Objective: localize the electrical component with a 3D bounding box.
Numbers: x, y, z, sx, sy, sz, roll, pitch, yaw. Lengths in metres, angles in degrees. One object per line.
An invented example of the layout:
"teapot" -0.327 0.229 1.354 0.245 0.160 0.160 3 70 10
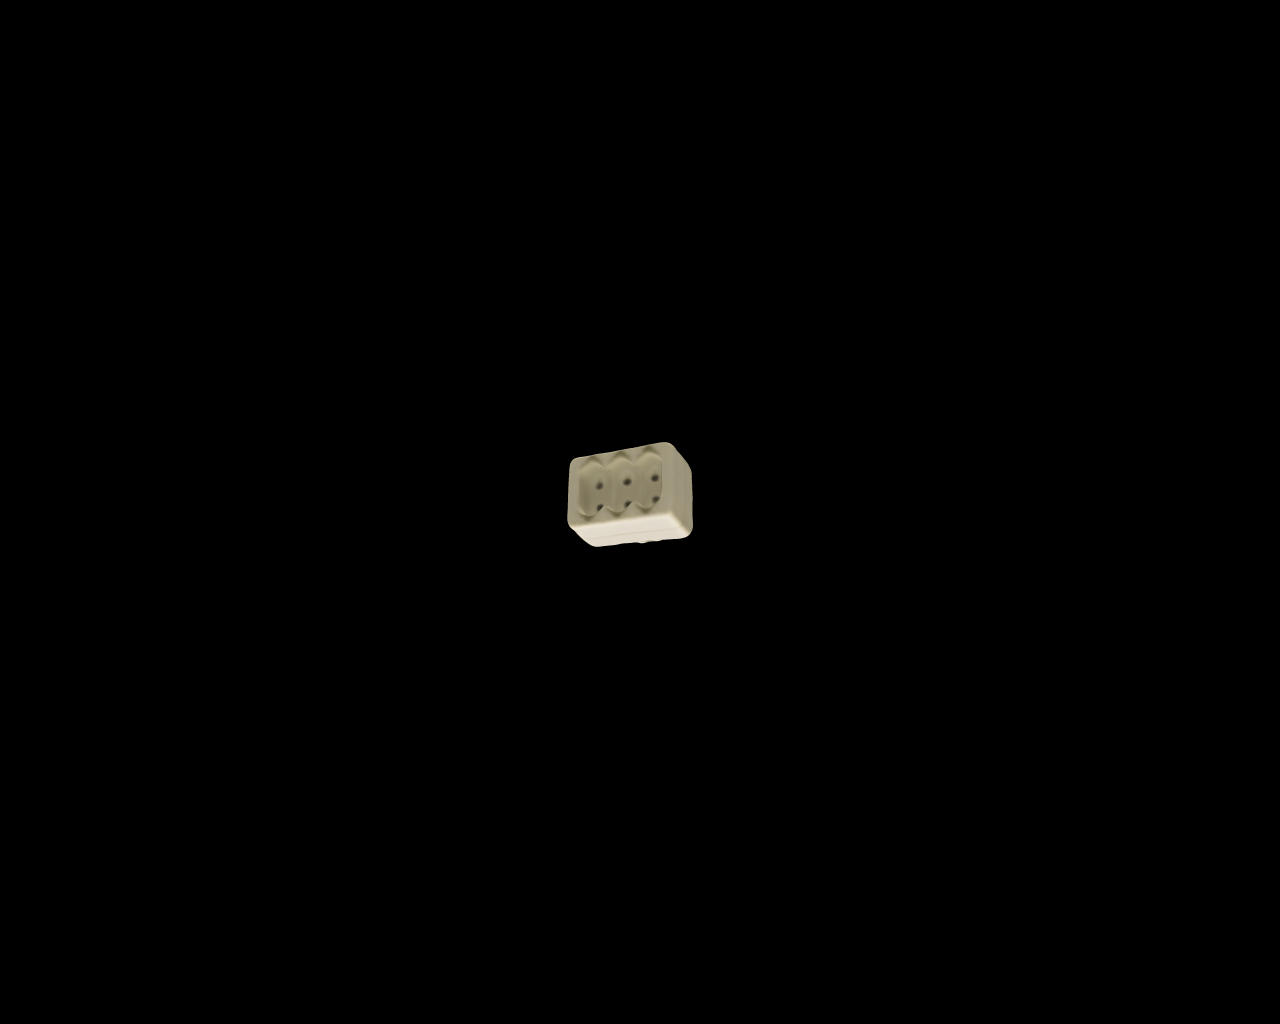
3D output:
"electrical component" 0.001 -0.003 0.650 0.066 0.047 0.076 -8 -23 18
